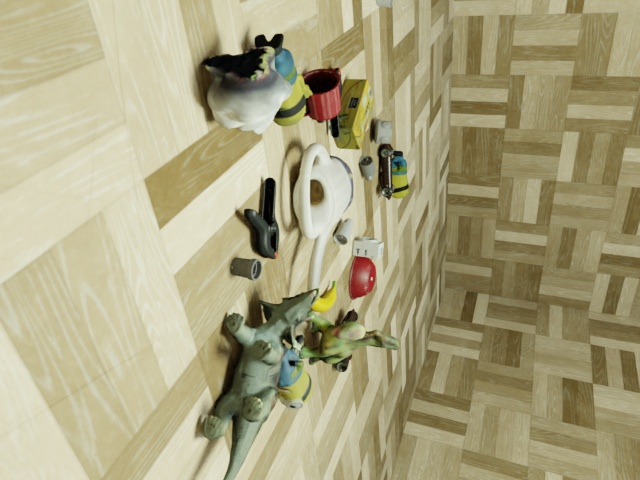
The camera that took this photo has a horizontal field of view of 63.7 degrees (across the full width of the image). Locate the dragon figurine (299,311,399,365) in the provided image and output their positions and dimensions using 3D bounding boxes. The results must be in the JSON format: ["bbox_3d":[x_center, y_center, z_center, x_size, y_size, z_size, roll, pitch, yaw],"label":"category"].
[{"bbox_3d":[0.088,0.278,1.352,0.404,0.243,0.124,48,48,-61],"label":"dragon figurine"}]

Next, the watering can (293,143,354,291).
[{"bbox_3d":[0.004,-0.060,1.201,0.228,0.104,0.342,-42,134,-60],"label":"watering can"}]

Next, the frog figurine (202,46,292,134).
[{"bbox_3d":[-0.112,-0.223,0.848,0.139,0.124,0.155,-33,147,-20],"label":"frog figurine"}]
